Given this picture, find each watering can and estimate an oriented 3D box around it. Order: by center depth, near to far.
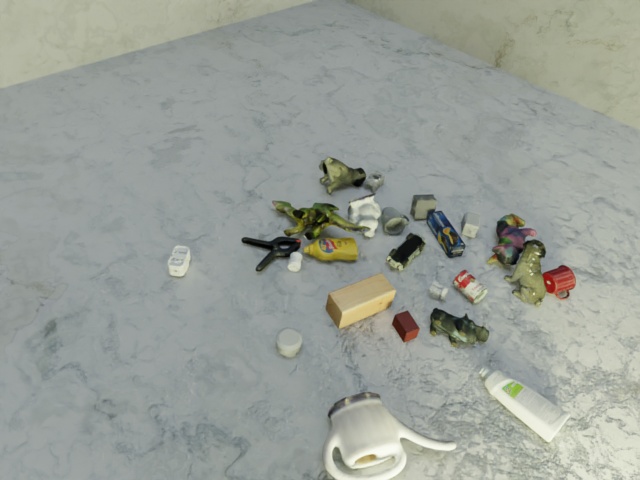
[{"bbox_3d":[0.162,0.505,1.351,0.349,0.101,0.229,-9,46,-17],"label":"watering can"}]

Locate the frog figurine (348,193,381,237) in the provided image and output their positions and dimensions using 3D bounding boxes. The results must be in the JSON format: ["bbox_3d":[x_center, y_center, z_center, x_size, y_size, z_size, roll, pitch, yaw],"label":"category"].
[{"bbox_3d":[0.179,-0.087,1.996,0.138,0.121,0.160,-13,82,-32],"label":"frog figurine"}]

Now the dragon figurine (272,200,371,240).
[{"bbox_3d":[0.006,-0.097,1.937,0.411,0.120,0.247,8,27,12],"label":"dragon figurine"}]
